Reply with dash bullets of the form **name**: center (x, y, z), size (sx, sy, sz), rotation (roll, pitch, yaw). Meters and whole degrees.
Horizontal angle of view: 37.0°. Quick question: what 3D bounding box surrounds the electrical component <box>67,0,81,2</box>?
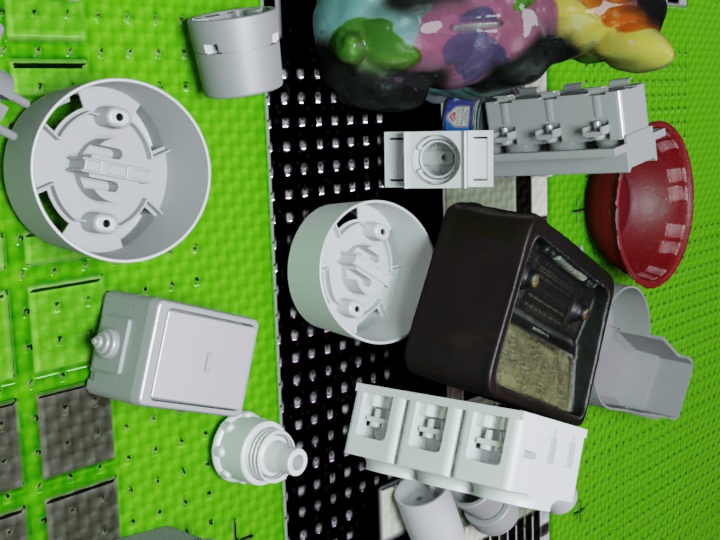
- **electrical component**: center (-0.142, -0.176, 0.588), size (0.055, 0.045, 0.045), rotation (-37, 120, -40)

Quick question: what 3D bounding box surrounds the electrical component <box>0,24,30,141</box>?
- **electrical component**: center (-0.199, -0.090, 0.533), size (0.077, 0.047, 0.065), rotation (30, 73, -46)

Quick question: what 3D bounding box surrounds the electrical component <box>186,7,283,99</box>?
- **electrical component**: center (-0.075, -0.134, 0.661), size (0.055, 0.055, 0.047), rotation (-27, 118, -43)

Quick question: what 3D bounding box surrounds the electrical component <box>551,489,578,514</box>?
- **electrical component**: center (0.174, 0.197, 0.988), size (0.065, 0.044, 0.044), rotation (50, 59, -44)

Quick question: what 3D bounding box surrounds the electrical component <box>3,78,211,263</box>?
- **electrical component**: center (-0.140, -0.054, 0.590), size (0.099, 0.064, 0.099), rotation (-7, 100, -47)

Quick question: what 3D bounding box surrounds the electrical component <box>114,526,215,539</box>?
- **electrical component**: center (-0.122, 0.220, 0.647), size (0.078, 0.057, 0.113), rotation (-3, 97, -48)

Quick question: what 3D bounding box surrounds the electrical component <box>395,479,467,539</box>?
- **electrical component**: center (0.060, 0.205, 0.858), size (0.043, 0.043, 0.081), rotation (-41, 123, -37)

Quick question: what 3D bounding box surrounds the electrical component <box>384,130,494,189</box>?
- **electrical component**: center (0.061, -0.084, 0.805), size (0.064, 0.081, 0.042), rotation (-34, 124, -74)

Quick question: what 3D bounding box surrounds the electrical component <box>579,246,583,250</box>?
- **electrical component**: center (0.175, 0.009, 0.963), size (0.055, 0.048, 0.066), rotation (-37, 121, -48)

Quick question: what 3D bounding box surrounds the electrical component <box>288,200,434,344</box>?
- **electrical component**: center (0.000, 0.000, 0.752), size (0.099, 0.064, 0.099), rotation (-8, 100, -48)

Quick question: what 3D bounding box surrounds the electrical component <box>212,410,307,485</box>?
- **electrical component**: center (-0.062, 0.119, 0.699), size (0.048, 0.062, 0.048), rotation (-7, 100, -48)

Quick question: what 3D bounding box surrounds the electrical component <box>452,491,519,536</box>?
- **electrical component**: center (0.105, 0.193, 0.906), size (0.055, 0.045, 0.045), rotation (52, 58, -38)

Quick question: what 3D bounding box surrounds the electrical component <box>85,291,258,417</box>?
- **electrical component**: center (-0.113, 0.050, 0.635), size (0.096, 0.061, 0.061), rotation (16, 82, -48)

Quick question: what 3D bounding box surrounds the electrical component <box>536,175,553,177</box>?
- **electrical component**: center (0.171, -0.121, 0.935), size (0.078, 0.058, 0.057), rotation (-32, 120, -42)

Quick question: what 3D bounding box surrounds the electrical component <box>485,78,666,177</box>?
- **electrical component**: center (0.157, -0.108, 0.818), size (0.079, 0.121, 0.063), rotation (-23, 109, -45)

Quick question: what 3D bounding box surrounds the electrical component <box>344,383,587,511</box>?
- **electrical component**: center (0.074, 0.129, 0.785), size (0.089, 0.150, 0.061), rotation (21, 77, -47)
